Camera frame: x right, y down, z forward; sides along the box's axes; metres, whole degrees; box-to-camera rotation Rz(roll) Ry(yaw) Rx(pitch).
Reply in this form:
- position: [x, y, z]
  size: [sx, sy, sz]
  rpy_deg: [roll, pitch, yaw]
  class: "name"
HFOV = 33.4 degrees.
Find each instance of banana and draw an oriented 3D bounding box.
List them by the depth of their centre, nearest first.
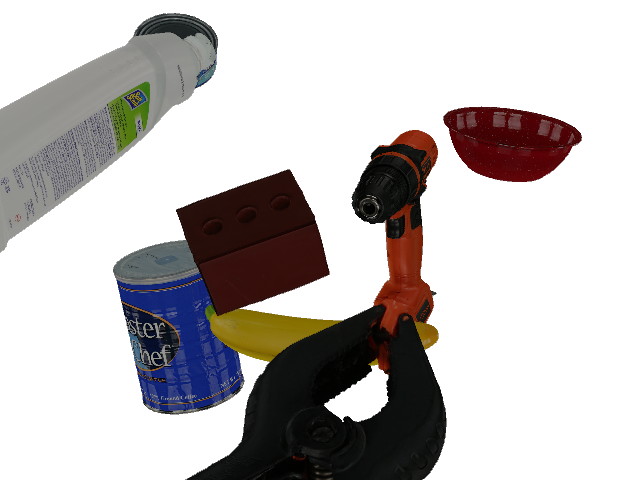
- position: [-0.006, 0.074, 0.855]
  size: [0.198, 0.037, 0.069]
  rpy_deg: [7, 29, 10]
  class: "banana"

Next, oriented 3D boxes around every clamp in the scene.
- position: [0.007, 0.091, 0.399]
  size: [0.120, 0.039, 0.171]
  rpy_deg: [27, 50, 19]
  class: "clamp"

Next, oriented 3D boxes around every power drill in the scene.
- position: [0.072, 0.003, 1.012]
  size: [0.057, 0.188, 0.184]
  rpy_deg: [8, 24, 18]
  class: "power drill"

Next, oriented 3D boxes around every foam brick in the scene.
- position: [-0.041, 0.001, 0.660]
  size: [0.078, 0.051, 0.053]
  rpy_deg: [-20, 45, -6]
  class: "foam brick"

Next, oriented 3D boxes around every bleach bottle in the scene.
- position: [-0.190, -0.095, 0.878]
  size: [0.250, 0.068, 0.103]
  rpy_deg: [-37, -26, -26]
  class: "bleach bottle"

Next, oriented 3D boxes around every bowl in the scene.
- position: [0.221, -0.110, 1.254]
  size: [0.162, 0.055, 0.162]
  rpy_deg: [5, 23, -2]
  class: "bowl"

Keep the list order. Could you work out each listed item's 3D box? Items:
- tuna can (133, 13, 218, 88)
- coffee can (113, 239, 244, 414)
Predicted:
- position: [-0.148, -0.192, 1.093]
  size: [0.086, 0.086, 0.034]
  rpy_deg: [0, -39, -8]
  class: "tuna can"
- position: [-0.136, 0.082, 1.033]
  size: [0.103, 0.140, 0.103]
  rpy_deg: [-8, 18, 2]
  class: "coffee can"
